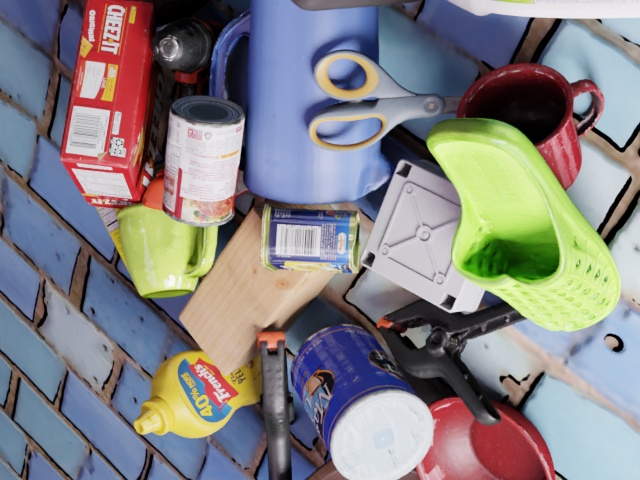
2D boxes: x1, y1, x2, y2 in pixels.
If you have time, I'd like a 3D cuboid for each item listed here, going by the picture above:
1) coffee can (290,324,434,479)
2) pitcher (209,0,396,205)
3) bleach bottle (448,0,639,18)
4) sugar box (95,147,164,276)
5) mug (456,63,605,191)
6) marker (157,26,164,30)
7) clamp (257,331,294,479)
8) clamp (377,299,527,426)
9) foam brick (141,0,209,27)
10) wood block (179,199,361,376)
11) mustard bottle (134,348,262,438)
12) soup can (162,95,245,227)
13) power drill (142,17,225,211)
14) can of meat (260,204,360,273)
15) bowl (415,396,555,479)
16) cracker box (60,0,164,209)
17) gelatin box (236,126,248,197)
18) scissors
[{"bbox_3d":[0.038,0.160,1.056,0.140,0.102,0.103,-127,32,-61],"label":"coffee can"},{"bbox_3d":[-0.016,-0.163,0.974,0.145,0.149,0.243,-136,42,-60],"label":"pitcher"},{"bbox_3d":[0.179,-0.222,0.816,0.251,0.067,0.102,11,116,41],"label":"bleach bottle"},{"bbox_3d":[-0.212,-0.050,1.232,0.048,0.093,0.176,-29,88,47],"label":"sugar box"},{"bbox_3d":[0.175,-0.088,0.862,0.093,0.117,0.081,62,-176,39],"label":"mug"},{"bbox_3d":[-0.184,-0.218,1.177,0.121,0.020,0.020,-19,96,45],"label":"marker"},{"bbox_3d":[-0.046,0.178,1.156,0.036,0.164,0.210,-3,117,0],"label":"clamp"},{"bbox_3d":[0.129,0.091,1.014,0.172,0.039,0.120,26,83,45],"label":"clamp"},{"bbox_3d":[-0.157,-0.255,1.094,0.053,0.078,0.051,-29,90,45],"label":"foam brick"},{"bbox_3d":[-0.059,0.044,1.140,0.090,0.090,0.206,50,135,13],"label":"wood block"},{"bbox_3d":[-0.131,0.165,1.191,0.058,0.191,0.096,-31,88,46],"label":"mustard bottle"},{"bbox_3d":[-0.107,-0.072,0.971,0.069,0.068,0.102,27,122,31],"label":"soup can"},{"bbox_3d":[-0.132,-0.124,1.048,0.057,0.184,0.188,12,104,6],"label":"power drill"},{"bbox_3d":[-0.006,0.001,0.981,0.084,0.102,0.057,3,85,5],"label":"can of meat"},{"bbox_3d":[0.169,0.215,1.039,0.162,0.055,0.162,20,122,35],"label":"bowl"},{"bbox_3d":[-0.204,-0.130,1.083,0.214,0.072,0.164,118,159,-80],"label":"cracker box"},{"bbox_3d":[-0.103,-0.081,1.163,0.089,0.030,0.073,-24,94,45],"label":"gelatin box"},{"bbox_3d":[0.082,-0.131,0.902,0.202,0.016,0.096,-16,105,8],"label":"scissors"}]
